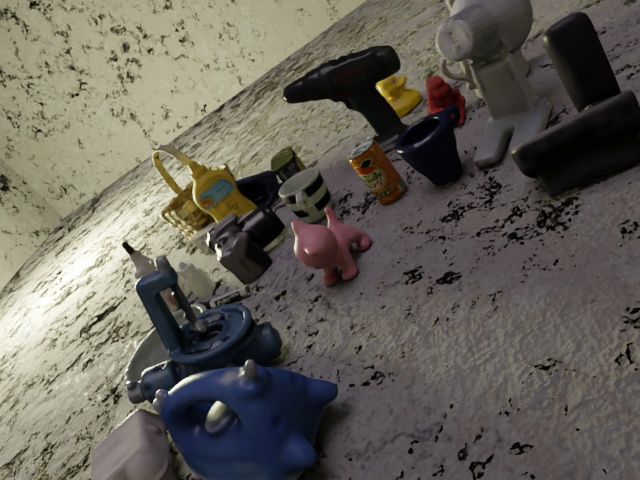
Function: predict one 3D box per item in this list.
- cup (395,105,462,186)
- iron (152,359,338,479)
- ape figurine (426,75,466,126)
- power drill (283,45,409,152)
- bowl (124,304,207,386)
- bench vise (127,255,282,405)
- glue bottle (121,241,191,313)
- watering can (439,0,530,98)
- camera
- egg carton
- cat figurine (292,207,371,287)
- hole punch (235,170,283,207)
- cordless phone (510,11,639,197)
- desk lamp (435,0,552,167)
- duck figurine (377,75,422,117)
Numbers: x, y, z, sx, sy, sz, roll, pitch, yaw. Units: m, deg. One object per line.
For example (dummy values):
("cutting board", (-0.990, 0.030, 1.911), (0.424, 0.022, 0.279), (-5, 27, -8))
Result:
("cup", (0.184, -0.140, 0.876), (0.118, 0.095, 0.091), (-43, 25, -9))
("iron", (-0.113, 0.199, 0.646), (0.257, 0.142, 0.119), (-21, 30, 35))
("ape figurine", (0.219, -0.251, 1.024), (0.078, 0.092, 0.076), (-45, 25, -13))
("power drill", (0.071, -0.261, 1.108), (0.229, 0.209, 0.075), (-27, 27, 24))
("bowl", (-0.221, 0.185, 0.906), (0.167, 0.075, 0.167), (-31, 25, 17))
("bench vise", (-0.184, 0.138, 0.756), (0.207, 0.220, 0.121), (-45, 25, -12))
("glue bottle", (-0.336, 0.068, 1.152), (0.037, 0.173, 0.078), (-16, 33, 41))
("watering can", (0.283, -0.359, 0.998), (0.173, 0.194, 0.100), (-44, 25, -10))
("camera", (-0.137, -0.007, 1.091), (0.137, 0.101, 0.143), (-41, 24, -4))
("egg carton", (-0.244, 0.294, 0.754), (0.107, 0.069, 0.150), (-42, 24, -7))
("cat figurine", (0.008, 0.003, 0.847), (0.067, 0.118, 0.128), (-19, 31, 37))
("hole punch", (-0.156, -0.123, 1.331), (0.108, 0.091, 0.101), (-19, 31, 37))
("cordless phone", (0.277, -0.157, 0.663), (0.147, 0.185, 0.094), (-28, 26, 22))
("desk lamp", (0.252, -0.254, 0.834), (0.117, 0.214, 0.203), (-15, 33, 42))
("duck figurine", (0.154, -0.310, 1.228), (0.104, 0.086, 0.077), (-30, 26, 19))
